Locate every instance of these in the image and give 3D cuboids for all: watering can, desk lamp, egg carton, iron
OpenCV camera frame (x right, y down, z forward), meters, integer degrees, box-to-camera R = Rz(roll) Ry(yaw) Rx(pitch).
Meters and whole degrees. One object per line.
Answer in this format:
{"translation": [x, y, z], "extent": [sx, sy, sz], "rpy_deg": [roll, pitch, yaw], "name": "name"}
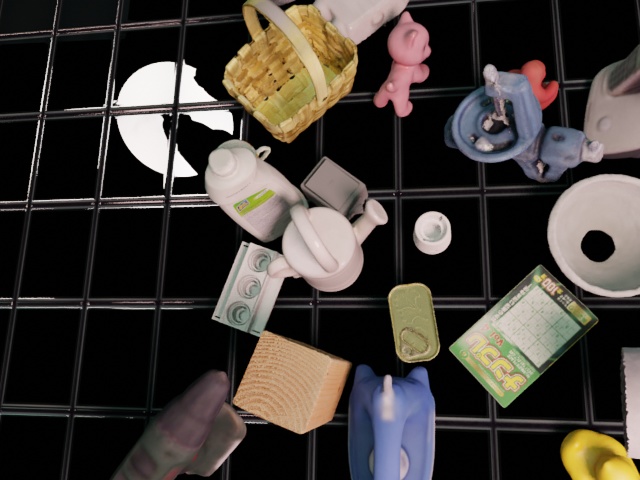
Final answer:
{"translation": [0.006, 0.001, 0.778], "extent": [0.100, 0.194, 0.173], "rpy_deg": [40, 86, 16], "name": "watering can"}
{"translation": [0.424, 0.189, 0.652], "extent": [0.203, 0.214, 0.118], "rpy_deg": [2, 77, 10], "name": "desk lamp"}
{"translation": [0.064, -0.379, 0.927], "extent": [0.150, 0.069, 0.107], "rpy_deg": [-38, 73, -1], "name": "egg carton"}
{"translation": [0.087, 0.289, 0.721], "extent": [0.118, 0.141, 0.258], "rpy_deg": [-1, 76, 10], "name": "iron"}

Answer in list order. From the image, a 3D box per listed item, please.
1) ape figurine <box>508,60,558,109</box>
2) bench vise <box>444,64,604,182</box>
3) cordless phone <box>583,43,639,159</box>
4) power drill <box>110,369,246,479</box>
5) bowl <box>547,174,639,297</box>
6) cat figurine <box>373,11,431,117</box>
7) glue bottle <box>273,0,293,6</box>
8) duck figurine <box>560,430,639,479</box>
{"translation": [0.307, -0.229, 0.838], "extent": [0.077, 0.092, 0.076], "rpy_deg": [42, 86, 16], "name": "ape figurine"}
{"translation": [0.273, -0.165, 0.761], "extent": [0.207, 0.220, 0.121], "rpy_deg": [1, 76, 10], "name": "bench vise"}
{"translation": [0.424, -0.198, 0.762], "extent": [0.094, 0.185, 0.148], "rpy_deg": [9, 78, 12], "name": "cordless phone"}
{"translation": [-0.171, 0.259, 0.736], "extent": [0.075, 0.208, 0.230], "rpy_deg": [39, 85, 16], "name": "power drill"}
{"translation": [0.389, -0.001, 0.777], "extent": [0.167, 0.075, 0.167], "rpy_deg": [-2, 76, 9], "name": "bowl"}
{"translation": [0.126, -0.270, 0.865], "extent": [0.067, 0.118, 0.128], "rpy_deg": [22, 81, 14], "name": "cat figurine"}
{"translation": [-0.087, -0.441, 0.913], "extent": [0.078, 0.173, 0.037], "rpy_deg": [-16, 74, 6], "name": "glue bottle"}
{"translation": [0.354, 0.283, 0.707], "extent": [0.104, 0.086, 0.077], "rpy_deg": [39, 85, 16], "name": "duck figurine"}
